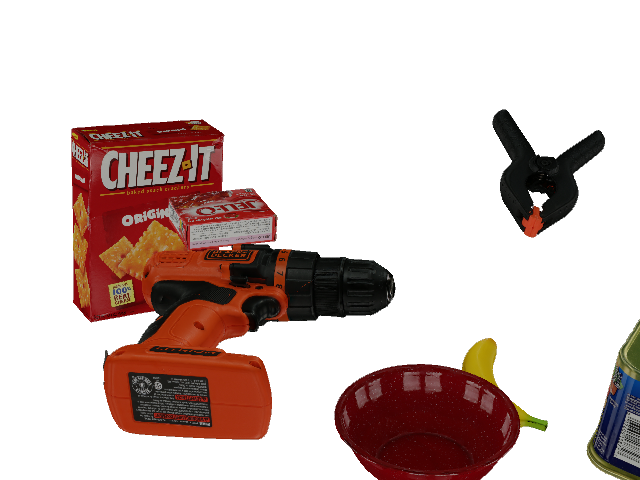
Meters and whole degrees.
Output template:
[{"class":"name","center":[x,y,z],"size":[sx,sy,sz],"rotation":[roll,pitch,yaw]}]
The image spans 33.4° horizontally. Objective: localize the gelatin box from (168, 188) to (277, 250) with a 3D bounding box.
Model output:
[{"class":"gelatin box","center":[-0.094,-0.022,1.015],"size":[0.089,0.030,0.073],"rotation":[-7,25,-19]}]

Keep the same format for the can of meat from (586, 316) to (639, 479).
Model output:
[{"class":"can of meat","center":[0.220,0.096,0.696],"size":[0.057,0.084,0.101],"rotation":[22,37,23]}]

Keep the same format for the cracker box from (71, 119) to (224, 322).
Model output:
[{"class":"cracker box","center":[-0.199,-0.024,1.232],"size":[0.163,0.214,0.072],"rotation":[-8,24,-30]}]

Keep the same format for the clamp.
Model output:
[{"class":"clamp","center":[0.221,-0.075,1.108],"size":[0.120,0.039,0.171],"rotation":[16,45,17]}]

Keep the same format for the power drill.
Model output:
[{"class":"power drill","center":[-0.050,0.060,0.710],"size":[0.184,0.057,0.187],"rotation":[0,22,11]}]

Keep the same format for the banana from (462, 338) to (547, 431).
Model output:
[{"class":"banana","center":[0.203,0.172,1.268],"size":[0.069,0.037,0.198],"rotation":[10,24,-15]}]

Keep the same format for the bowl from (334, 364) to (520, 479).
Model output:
[{"class":"bowl","center":[0.093,0.175,0.943],"size":[0.162,0.055,0.162],"rotation":[-1,27,0]}]
